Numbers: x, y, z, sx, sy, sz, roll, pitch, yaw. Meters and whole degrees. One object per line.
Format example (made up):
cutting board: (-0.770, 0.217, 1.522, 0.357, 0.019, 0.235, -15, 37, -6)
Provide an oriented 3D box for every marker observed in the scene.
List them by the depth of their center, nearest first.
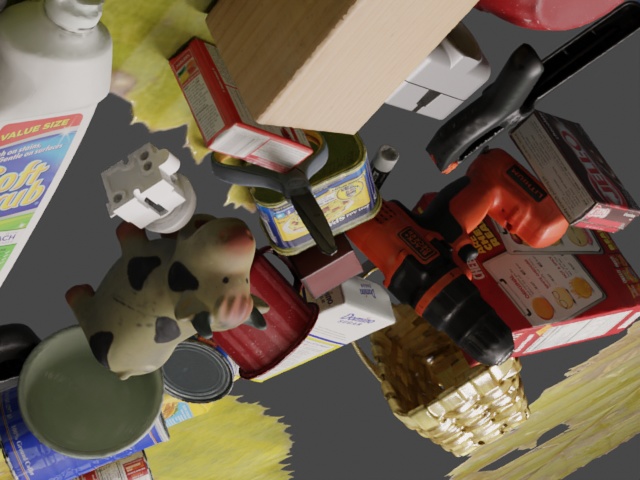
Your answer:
marker: (0.040, -0.041, 0.948, 0.020, 0.020, 0.121, -12, 151, -27)

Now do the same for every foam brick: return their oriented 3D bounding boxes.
foam brick: (-0.006, 0.001, 0.916, 0.051, 0.078, 0.053, -31, 154, 0)

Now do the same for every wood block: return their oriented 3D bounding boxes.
wood block: (0.034, -0.163, 0.622, 0.090, 0.090, 0.206, 1, 143, -44)

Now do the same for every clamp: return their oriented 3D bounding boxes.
clamp: (0.162, -0.118, 0.867, 0.164, 0.036, 0.210, -27, 171, -33)
clamp: (-0.300, 0.106, 0.891, 0.120, 0.039, 0.171, -36, 153, 18)

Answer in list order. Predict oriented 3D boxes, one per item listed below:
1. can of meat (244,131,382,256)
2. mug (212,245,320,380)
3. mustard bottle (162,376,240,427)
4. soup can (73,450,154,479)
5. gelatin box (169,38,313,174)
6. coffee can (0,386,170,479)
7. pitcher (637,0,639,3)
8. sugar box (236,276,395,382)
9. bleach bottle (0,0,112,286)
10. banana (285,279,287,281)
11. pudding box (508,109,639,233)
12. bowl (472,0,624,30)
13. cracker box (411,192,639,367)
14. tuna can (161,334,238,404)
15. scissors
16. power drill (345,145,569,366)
can of meat: (-0.006, -0.043, 0.857, 0.102, 0.057, 0.084, -25, 153, -2)
mug: (-0.055, 0.052, 0.930, 0.093, 0.081, 0.117, -20, -153, 52)
mustard bottle: (-0.175, 0.172, 1.113, 0.191, 0.058, 0.096, -22, 155, -8)
soup can: (-0.249, 0.274, 1.232, 0.102, 0.068, 0.068, -18, 154, -17)
gelatin box: (-0.051, -0.087, 0.710, 0.030, 0.073, 0.089, -37, 153, 24)
coffee can: (-0.225, 0.167, 1.006, 0.140, 0.103, 0.103, -21, 155, -8)
pitcher: (0.362, -0.141, 0.787, 0.145, 0.243, 0.149, -35, 159, 11)
sugar box: (-0.023, 0.088, 1.067, 0.176, 0.048, 0.093, -29, 150, 26)
bleach bottle: (-0.199, -0.059, 0.643, 0.102, 0.068, 0.251, -2, 144, -42)
banana: (-0.112, 0.063, 0.986, 0.197, 0.037, 0.070, -17, 153, -19)
pudding box: (0.233, -0.062, 0.974, 0.089, 0.113, 0.039, 7, 135, -50)
bowl: (0.177, -0.196, 0.733, 0.162, 0.055, 0.162, -20, 154, -10)
cracker box: (0.204, 0.028, 1.061, 0.213, 0.164, 0.072, -7, 147, -34)
tuna can: (-0.122, 0.118, 1.035, 0.086, 0.033, 0.086, 6, 129, 7)
scissors: (-0.034, -0.035, 0.737, 0.096, 0.201, 0.016, -6, 118, 5)
power drill: (0.138, 0.006, 0.935, 0.187, 0.184, 0.057, -31, 160, -38)
